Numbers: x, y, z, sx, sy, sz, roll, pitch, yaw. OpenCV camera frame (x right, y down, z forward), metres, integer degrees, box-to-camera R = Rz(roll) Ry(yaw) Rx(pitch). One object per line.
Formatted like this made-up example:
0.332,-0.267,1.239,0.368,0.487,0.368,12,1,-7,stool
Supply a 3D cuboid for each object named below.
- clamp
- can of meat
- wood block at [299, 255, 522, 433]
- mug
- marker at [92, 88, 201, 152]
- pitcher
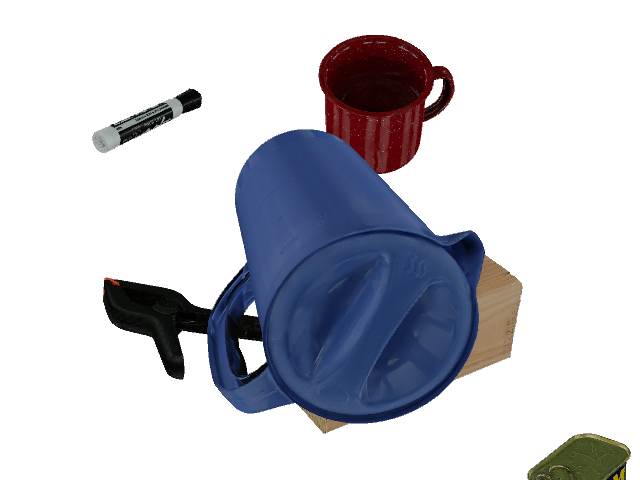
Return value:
-0.167,0.088,1.150,0.210,0.036,0.164,18,21,27,clamp
0.227,0.231,0.936,0.058,0.084,0.101,14,27,41,can of meat
0.069,0.080,0.955,0.205,0.090,0.091,-17,38,-27,wood block
0.056,-0.113,0.889,0.117,0.093,0.081,-18,-35,-12,mug
-0.147,-0.106,0.926,0.020,0.020,0.120,0,25,41,marker
-0.001,0.014,0.738,0.149,0.145,0.243,5,22,-15,pitcher
